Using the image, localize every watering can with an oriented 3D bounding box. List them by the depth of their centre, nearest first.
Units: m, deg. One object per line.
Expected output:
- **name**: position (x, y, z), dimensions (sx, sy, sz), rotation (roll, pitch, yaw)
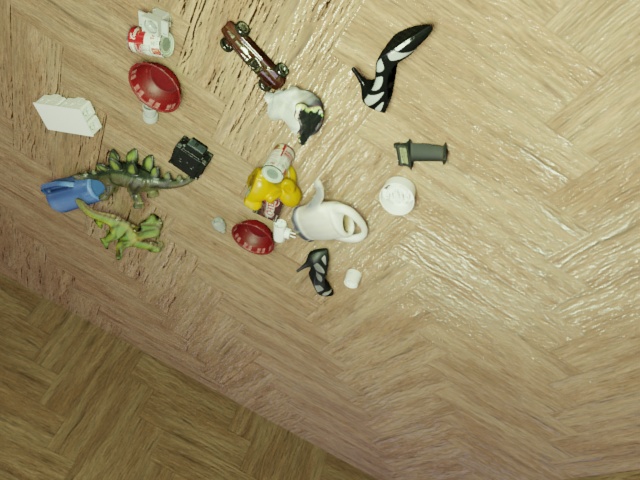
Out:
- **watering can**: position (0.005, -0.079, 1.566), dimensions (0.223, 0.106, 0.342), rotation (-6, -32, 32)

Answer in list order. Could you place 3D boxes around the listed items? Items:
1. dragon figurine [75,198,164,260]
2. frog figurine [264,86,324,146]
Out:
- **dragon figurine**: position (-0.735, -0.055, 1.999), dimensions (0.243, 0.125, 0.401), rotation (-18, -37, 0)
- **frog figurine**: position (-0.068, -0.340, 1.354), dimensions (0.162, 0.123, 0.134), rotation (42, -13, 41)
